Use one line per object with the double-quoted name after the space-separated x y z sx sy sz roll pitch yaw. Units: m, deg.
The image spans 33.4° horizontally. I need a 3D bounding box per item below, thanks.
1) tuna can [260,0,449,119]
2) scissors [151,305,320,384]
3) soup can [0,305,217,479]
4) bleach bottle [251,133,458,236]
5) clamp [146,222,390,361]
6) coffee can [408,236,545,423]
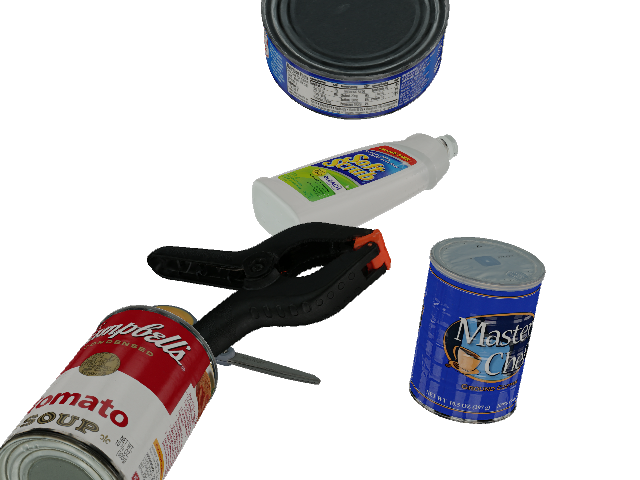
0.016 -0.099 0.496 0.086 0.086 0.034 0 -30 1 "tuna can"
-0.098 0.099 1.030 0.202 0.016 0.096 6 30 1 "scissors"
-0.098 0.085 0.497 0.069 0.068 0.102 0 28 18 "soup can"
0.051 -0.071 1.239 0.250 0.068 0.103 -25 44 -26 "bleach bottle"
-0.040 0.037 0.683 0.172 0.120 0.039 -13 -42 16 "clamp"
0.141 0.080 0.975 0.103 0.140 0.103 6 23 -3 "coffee can"
